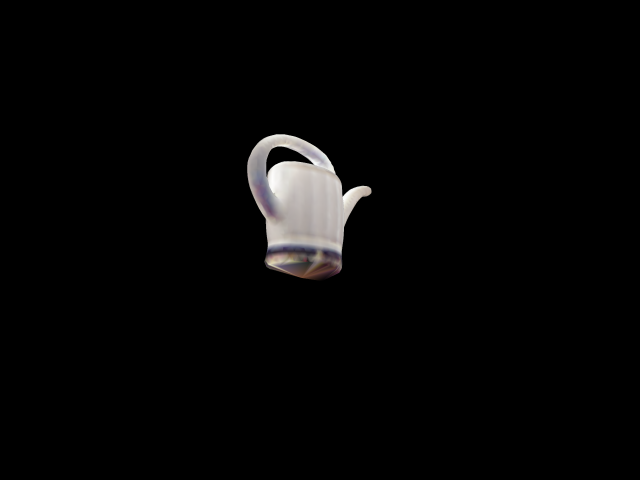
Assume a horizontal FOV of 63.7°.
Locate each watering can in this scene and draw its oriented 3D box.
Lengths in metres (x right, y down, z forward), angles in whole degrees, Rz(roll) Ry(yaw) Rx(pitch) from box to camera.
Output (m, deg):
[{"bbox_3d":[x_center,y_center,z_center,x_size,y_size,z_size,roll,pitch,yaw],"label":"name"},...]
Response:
[{"bbox_3d":[0.003,-0.043,0.850,0.103,0.227,0.345,-10,-16,34],"label":"watering can"}]
